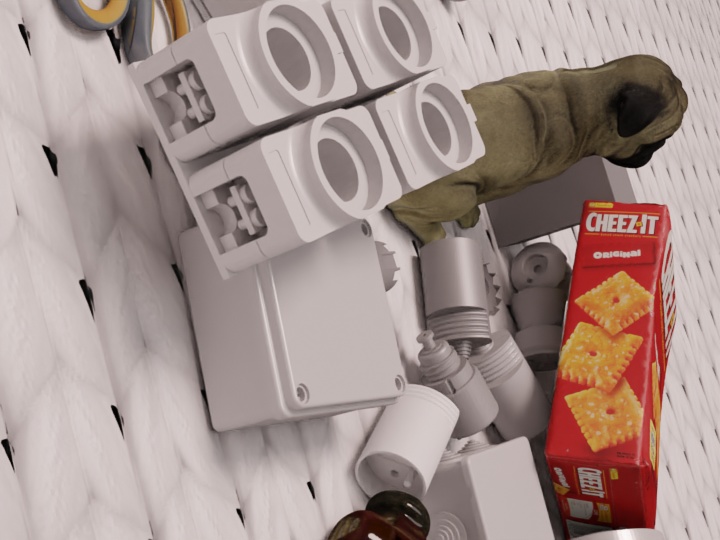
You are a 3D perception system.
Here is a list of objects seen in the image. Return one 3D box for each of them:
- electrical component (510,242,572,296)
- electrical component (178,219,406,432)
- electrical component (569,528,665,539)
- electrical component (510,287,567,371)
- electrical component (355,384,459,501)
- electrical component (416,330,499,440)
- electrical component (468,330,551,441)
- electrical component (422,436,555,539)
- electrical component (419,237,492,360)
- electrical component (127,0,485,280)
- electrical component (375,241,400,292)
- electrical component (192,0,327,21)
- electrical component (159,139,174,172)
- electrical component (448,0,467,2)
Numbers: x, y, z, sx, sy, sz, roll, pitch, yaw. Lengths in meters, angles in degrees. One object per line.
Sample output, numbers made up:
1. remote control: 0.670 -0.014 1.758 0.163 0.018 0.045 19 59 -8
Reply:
1. electrical component: 0.156 0.008 0.886 0.062 0.048 0.048 38 45 -51
2. electrical component: -0.034 0.026 0.574 0.109 0.056 0.108 3 71 -56
3. electrical component: 0.174 0.220 0.759 0.099 0.099 0.064 27 47 -49
4. electrical component: 0.142 0.047 0.844 0.045 0.045 0.055 30 50 -47
5. electrical component: 0.031 0.100 0.648 0.043 0.043 0.081 59 34 -19
6. electrical component: 0.060 0.074 0.708 0.078 0.040 0.040 60 34 -17
7. electrical component: 0.101 0.078 0.766 0.081 0.043 0.043 57 34 -21
8. electrical component: 0.079 0.159 0.685 0.100 0.048 0.099 -2 76 -57
9. electrical component: 0.066 0.023 0.741 0.043 0.043 0.081 24 55 -50
10. electrical component: -0.013 -0.079 0.543 0.186 0.060 0.105 -30 98 -53
11. electrical component: 0.000 0.000 0.657 0.046 0.040 0.040 -9 81 -64
12. electrical component: -0.052 -0.160 0.637 0.096 0.062 0.061 59 34 -19
13. electrical component: -0.072 -0.074 0.577 0.055 0.047 0.055 32 49 -46
14. electrical component: 0.086 -0.262 0.917 0.045 0.045 0.055 51 37 -30
